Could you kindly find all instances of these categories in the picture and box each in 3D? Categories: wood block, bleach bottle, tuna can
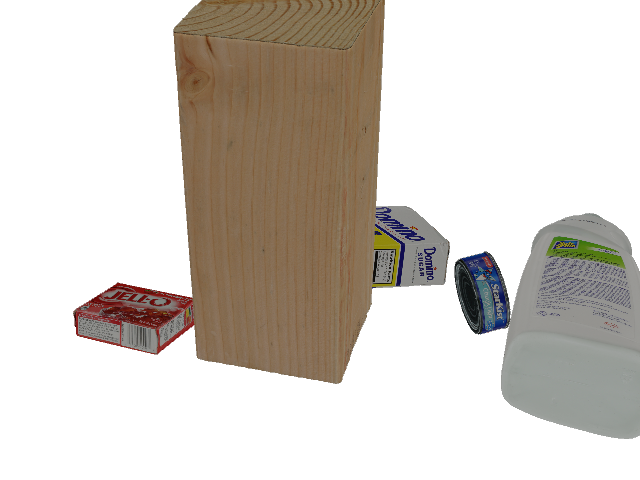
[{"bbox_3d":[-0.019,-0.032,0.598,0.091,0.206,0.090,9,34,13],"label":"wood block"},{"bbox_3d":[0.195,0.041,0.773,0.103,0.068,0.250,13,27,12],"label":"bleach bottle"},{"bbox_3d":[0.173,0.057,1.151,0.033,0.086,0.086,-14,2,-6],"label":"tuna can"}]

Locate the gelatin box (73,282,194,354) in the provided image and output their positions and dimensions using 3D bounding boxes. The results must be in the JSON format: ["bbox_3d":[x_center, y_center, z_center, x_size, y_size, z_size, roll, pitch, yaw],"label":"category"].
[{"bbox_3d":[-0.170,0.070,0.982,0.089,0.030,0.073,10,22,21],"label":"gelatin box"}]

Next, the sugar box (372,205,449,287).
[{"bbox_3d":[0.007,0.005,0.880,0.176,0.048,0.093,-5,23,-18],"label":"sugar box"}]
